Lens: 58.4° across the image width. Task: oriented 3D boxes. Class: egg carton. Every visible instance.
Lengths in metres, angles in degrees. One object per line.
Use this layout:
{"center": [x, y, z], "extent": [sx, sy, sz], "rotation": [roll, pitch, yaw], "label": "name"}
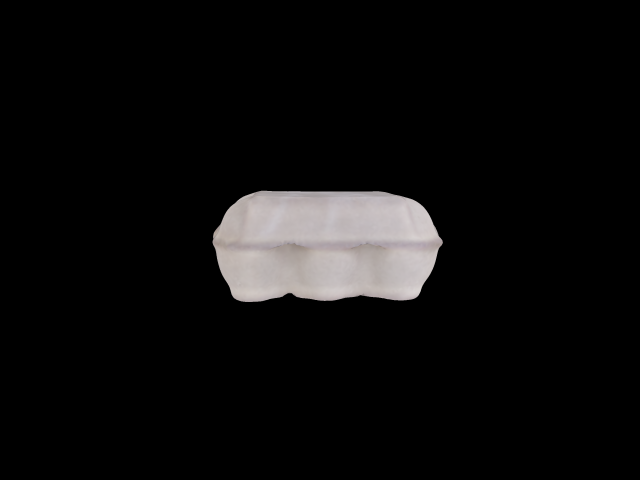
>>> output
{"center": [0.004, 0.001, 0.400], "extent": [0.150, 0.069, 0.107], "rotation": [-1, 7, -4], "label": "egg carton"}
